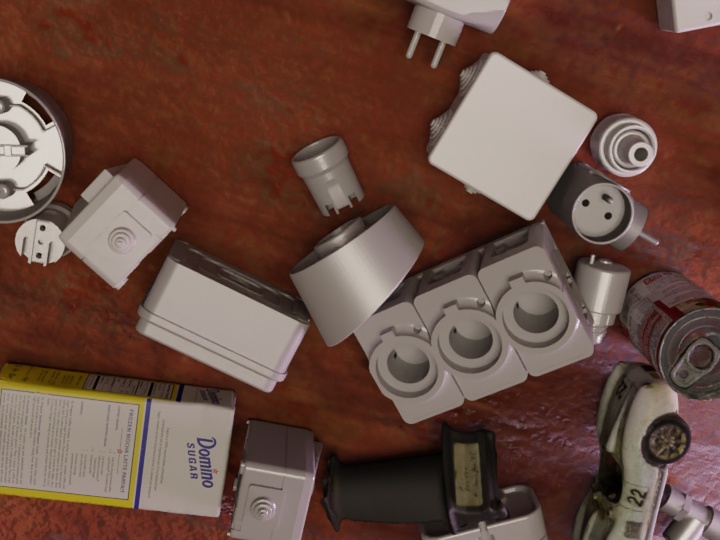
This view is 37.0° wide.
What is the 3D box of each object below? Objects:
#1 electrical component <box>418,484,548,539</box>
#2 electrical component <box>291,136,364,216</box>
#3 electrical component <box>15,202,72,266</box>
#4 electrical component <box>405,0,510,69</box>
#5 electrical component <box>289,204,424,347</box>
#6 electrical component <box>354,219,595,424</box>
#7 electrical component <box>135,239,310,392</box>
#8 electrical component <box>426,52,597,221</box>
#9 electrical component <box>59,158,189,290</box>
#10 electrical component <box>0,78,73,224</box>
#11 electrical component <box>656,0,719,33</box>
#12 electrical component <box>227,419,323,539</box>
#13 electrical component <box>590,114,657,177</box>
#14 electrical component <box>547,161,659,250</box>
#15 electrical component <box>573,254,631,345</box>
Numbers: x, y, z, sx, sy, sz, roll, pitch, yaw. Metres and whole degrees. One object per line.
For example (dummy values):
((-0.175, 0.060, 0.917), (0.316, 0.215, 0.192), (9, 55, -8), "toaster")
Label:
((0.099, 0.215, 0.847), (0.095, 0.053, 0.059), (-14, 105, 1), "electrical component")
((-0.022, -0.067, 0.772), (0.040, 0.040, 0.046), (-25, 111, 4), "electrical component")
((-0.223, -0.025, 0.768), (0.040, 0.046, 0.040), (-1, 105, -3), "electrical component")
((0.056, -0.180, 0.743), (0.077, 0.043, 0.079), (20, 103, -8), "electrical component")
((0.000, 0.000, 0.762), (0.099, 0.099, 0.064), (-33, 98, 6), "electrical component")
((0.082, 0.040, 0.775), (0.150, 0.061, 0.089), (-24, 106, 19), "electrical component")
((-0.098, 0.033, 0.774), (0.113, 0.078, 0.057), (26, 99, -10), "electrical component")
((0.104, -0.097, 0.765), (0.100, 0.048, 0.099), (29, 102, -10), "electrical component")
((-0.165, -0.035, 0.742), (0.061, 0.096, 0.062), (43, 98, -12), "electrical component")
((-0.247, -0.084, 0.741), (0.099, 0.064, 0.099), (-1, 105, -3), "electrical component")
((0.233, -0.206, 0.729), (0.047, 0.075, 0.083), (-11, 106, 0), "electrical component")
((-0.062, 0.161, 0.801), (0.061, 0.096, 0.061), (11, 105, -6), "electrical component")
((0.191, -0.087, 0.766), (0.043, 0.062, 0.043), (-1, 105, -3), "electrical component")
((0.178, -0.040, 0.770), (0.079, 0.077, 0.044), (28, 102, -11), "electrical component")
((0.176, 0.026, 0.807), (0.040, 0.040, 0.078), (9, 105, -5), "electrical component")
